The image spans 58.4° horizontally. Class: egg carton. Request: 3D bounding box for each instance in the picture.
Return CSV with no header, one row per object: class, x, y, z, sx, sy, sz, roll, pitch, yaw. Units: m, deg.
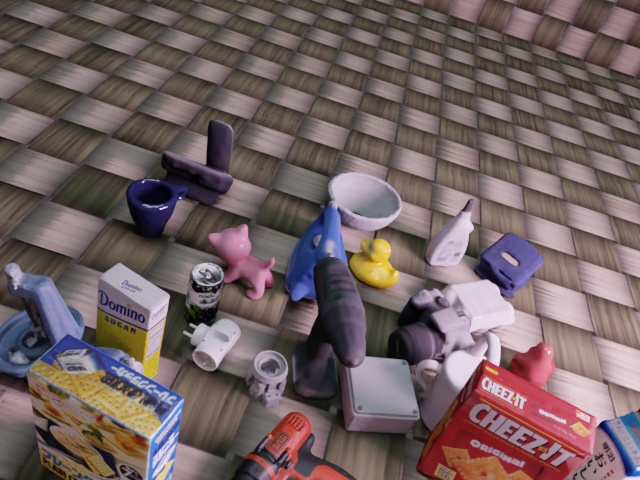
egg carton,0.297,0.133,1.108,0.151,0.069,0.107,-6,46,-26

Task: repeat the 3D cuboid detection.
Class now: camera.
camera,0.185,0.158,1.013,0.137,0.101,0.143,-9,47,-29

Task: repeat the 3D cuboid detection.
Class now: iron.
iron,0.010,0.004,1.087,0.119,0.141,0.258,13,40,-7

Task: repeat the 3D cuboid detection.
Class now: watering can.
watering can,0.240,0.222,0.890,0.173,0.194,0.101,6,42,-15

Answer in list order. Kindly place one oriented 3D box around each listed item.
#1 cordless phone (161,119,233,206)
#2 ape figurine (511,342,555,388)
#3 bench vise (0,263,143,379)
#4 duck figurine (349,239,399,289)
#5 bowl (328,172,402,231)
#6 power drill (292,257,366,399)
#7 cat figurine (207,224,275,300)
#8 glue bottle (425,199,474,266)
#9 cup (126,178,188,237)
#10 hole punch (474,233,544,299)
cordless phone,-0.243,-0.177,1.160,0.147,0.185,0.094,19,40,0
ape figurine,0.389,0.220,1.028,0.077,0.092,0.076,24,40,7
bench vise,-0.337,0.121,0.762,0.208,0.220,0.121,6,42,-14
duck figurine,0.115,0.039,1.131,0.104,0.086,0.078,34,43,18
bowl,0.090,-0.072,1.255,0.167,0.075,0.167,11,41,-9
power drill,0.015,0.148,0.876,0.076,0.208,0.229,7,42,-13
cat figurine,-0.138,0.028,1.022,0.127,0.118,0.067,26,41,9
glue bottle,0.282,-0.017,1.190,0.078,0.173,0.037,3,43,-18
cup,-0.304,-0.058,1.073,0.118,0.095,0.091,-22,54,-38
hole punch,0.404,0.052,1.222,0.101,0.091,0.108,-22,55,-38
